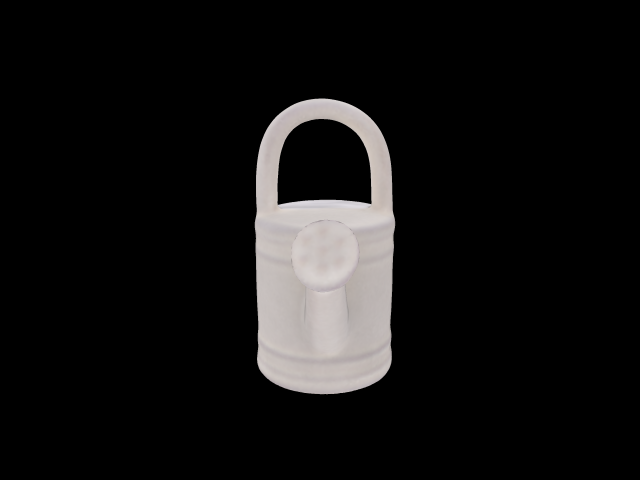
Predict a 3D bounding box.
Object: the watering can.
[{"bbox_3d":[0.006,0.001,0.400,0.101,0.194,0.172,-6,16,-21],"label":"watering can"}]
